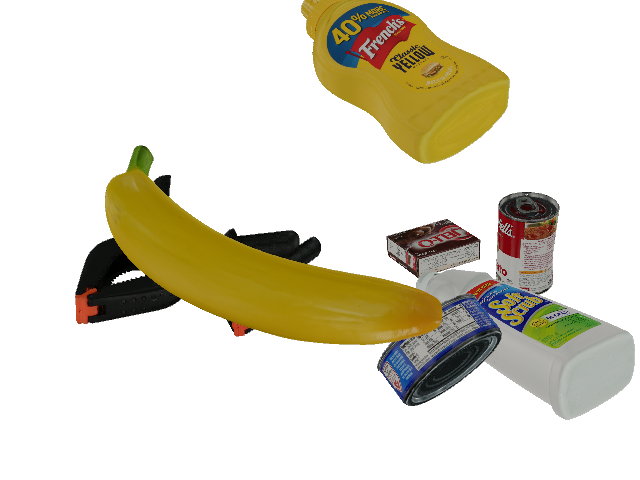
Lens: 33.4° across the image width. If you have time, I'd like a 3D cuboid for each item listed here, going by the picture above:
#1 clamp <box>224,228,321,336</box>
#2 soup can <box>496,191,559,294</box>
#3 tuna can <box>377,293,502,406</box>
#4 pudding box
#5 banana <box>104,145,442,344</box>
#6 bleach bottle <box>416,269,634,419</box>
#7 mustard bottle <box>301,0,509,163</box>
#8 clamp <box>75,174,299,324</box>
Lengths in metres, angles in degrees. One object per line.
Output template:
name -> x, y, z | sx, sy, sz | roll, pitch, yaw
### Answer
clamp -> -0.063, 0.044, 1.241 | 0.120, 0.039, 0.171 | -4, 40, 8
soup can -> 0.238, 0.004, 1.231 | 0.068, 0.102, 0.068 | -2, 30, 1
tuna can -> 0.084, 0.077, 0.742 | 0.086, 0.034, 0.086 | -31, -23, -15
pudding box -> 0.169, 0.011, 1.595 | 0.113, 0.039, 0.090 | -18, 28, -22
banana -> -0.039, 0.008, 0.519 | 0.198, 0.069, 0.037 | 29, -30, 23
bleach bottle -> 0.178, 0.084, 1.042 | 0.102, 0.068, 0.251 | -20, 28, -30
mustard bottle -> 0.051, -0.142, 0.844 | 0.096, 0.058, 0.192 | -35, 56, -20
clamp -> -0.144, 0.008, 0.939 | 0.165, 0.036, 0.209 | 28, 40, 31
